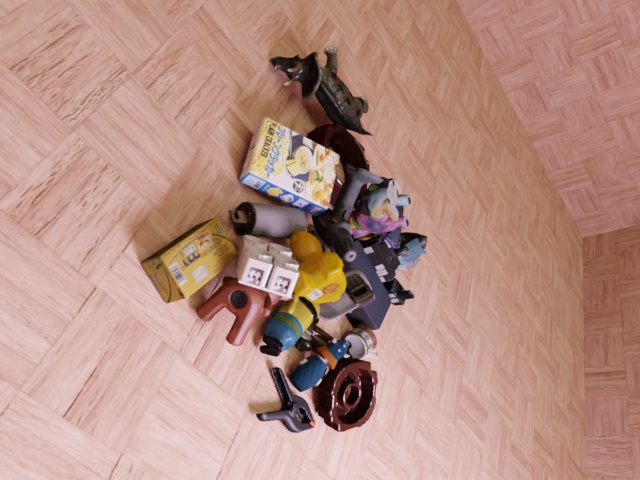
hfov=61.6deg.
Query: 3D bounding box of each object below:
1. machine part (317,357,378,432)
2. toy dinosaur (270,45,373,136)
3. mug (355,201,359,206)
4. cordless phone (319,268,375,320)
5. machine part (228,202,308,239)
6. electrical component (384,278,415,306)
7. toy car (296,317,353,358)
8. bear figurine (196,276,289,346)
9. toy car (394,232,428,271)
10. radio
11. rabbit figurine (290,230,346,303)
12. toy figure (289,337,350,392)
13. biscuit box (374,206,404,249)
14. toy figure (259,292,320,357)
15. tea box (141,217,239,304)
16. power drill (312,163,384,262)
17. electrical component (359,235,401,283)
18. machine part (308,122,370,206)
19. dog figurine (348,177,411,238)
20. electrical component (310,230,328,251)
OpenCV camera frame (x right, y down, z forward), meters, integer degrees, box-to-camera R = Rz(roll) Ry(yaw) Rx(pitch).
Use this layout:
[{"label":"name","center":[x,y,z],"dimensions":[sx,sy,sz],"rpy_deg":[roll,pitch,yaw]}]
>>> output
[{"label":"machine part","center":[0.066,0.365,1.283],"dimensions":[0.179,0.056,0.179],"rpy_deg":[-8,101,-44]},{"label":"toy dinosaur","center":[0.045,-0.391,1.507],"dimensions":[0.404,0.131,0.192],"rpy_deg":[42,41,-30]},{"label":"mug","center":[0.146,-0.093,1.565],"dimensions":[0.109,0.081,0.107],"rpy_deg":[-41,118,-75]},{"label":"cordless phone","center":[0.059,0.144,1.269],"dimensions":[0.088,0.147,0.184],"rpy_deg":[64,-3,-11]},{"label":"machine part","center":[-0.112,-0.043,1.239],"dimensions":[0.243,0.079,0.079],"rpy_deg":[4,74,-51]},{"label":"electrical component","center":[0.215,0.148,1.533],"dimensions":[0.074,0.119,0.048],"rpy_deg":[47,45,-26]},{"label":"toy car","center":[0.015,0.254,1.304],"dimensions":[0.202,0.053,0.089],"rpy_deg":[45,49,-33]},{"label":"bear figurine","center":[-0.149,0.127,1.122],"dimensions":[0.120,0.132,0.196],"rpy_deg":[38,6,9]},{"label":"toy car","center":[0.261,0.042,1.648],"dimensions":[0.161,0.109,0.102],"rpy_deg":[-32,120,-42]},{"label":"radio","center":[0.100,0.121,1.442],"dimensions":[0.229,0.073,0.131],"rpy_deg":[60,39,-18]},{"label":"rabbit figurine","center":[-0.005,0.051,1.225],"dimensions":[0.162,0.122,0.173],"rpy_deg":[30,23,-55]},{"label":"toy figure","center":[-0.001,0.280,1.227],"dimensions":[0.154,0.058,0.064],"rpy_deg":[-37,127,-21]},{"label":"biscuit box","center":[0.210,-0.053,1.627],"dimensions":[0.062,0.059,0.203],"rpy_deg":[51,34,-27]},{"label":"toy figure","center":[-0.066,0.187,1.203],"dimensions":[0.089,0.082,0.180],"rpy_deg":[45,42,-10]},{"label":"tea box","center":[-0.249,0.037,1.048],"dimensions":[0.169,0.068,0.098],"rpy_deg":[-42,110,-51]},{"label":"power drill","center":[0.070,-0.071,1.282],"dimensions":[0.086,0.232,0.207],"rpy_deg":[18,100,-27]},{"label":"electrical component","center":[0.153,0.059,1.495],"dimensions":[0.134,0.115,0.058],"rpy_deg":[59,44,-17]},{"label":"machine part","center":[0.049,-0.208,1.494],"dimensions":[0.200,0.087,0.201],"rpy_deg":[38,51,-37]},{"label":"dog figurine","center":[0.117,-0.071,1.412],"dimensions":[0.191,0.219,0.108],"rpy_deg":[38,48,-47]},{"label":"electrical component","center":[-0.003,-0.004,1.402],"dimensions":[0.063,0.021,0.094],"rpy_deg":[0,77,-50]}]
